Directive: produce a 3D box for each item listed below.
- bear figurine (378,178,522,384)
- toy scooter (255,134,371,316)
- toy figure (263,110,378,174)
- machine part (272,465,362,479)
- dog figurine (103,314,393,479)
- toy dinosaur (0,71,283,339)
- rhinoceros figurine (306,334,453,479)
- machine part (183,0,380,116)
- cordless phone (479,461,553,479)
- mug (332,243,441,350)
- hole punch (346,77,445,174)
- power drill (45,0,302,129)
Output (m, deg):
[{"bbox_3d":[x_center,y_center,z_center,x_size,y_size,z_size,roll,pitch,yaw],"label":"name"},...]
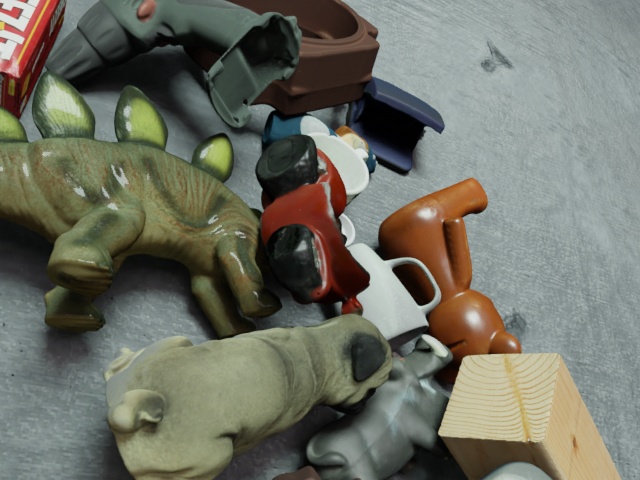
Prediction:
[{"bbox_3d":[0.151,0.045,0.593,0.132,0.120,0.196,-20,74,-42],"label":"bear figurine"},{"bbox_3d":[-0.001,-0.001,0.479,0.135,0.075,0.184,51,22,-39],"label":"toy scooter"},{"bbox_3d":[0.008,-0.112,0.652,0.154,0.058,0.064,14,99,-23],"label":"toy figure"},{"bbox_3d":[-0.007,0.249,0.360,0.179,0.056,0.179,1,73,-5],"label":"machine part"},{"bbox_3d":[-0.035,0.096,0.382,0.191,0.172,0.121,-23,82,-7],"label":"dog figurine"},{"bbox_3d":[-0.173,-0.030,0.435,0.471,0.105,0.199,19,47,-39],"label":"toy dinosaur"},{"bbox_3d":[0.063,0.162,0.491,0.190,0.073,0.112,-32,79,-39],"label":"rhinoceros figurine"},{"bbox_3d":[-0.045,-0.246,0.653,0.201,0.087,0.202,-23,58,-39],"label":"machine part"},{"bbox_3d":[0.123,0.252,0.343,0.184,0.088,0.147,-24,66,-45],"label":"cordless phone"},{"bbox_3d":[0.058,0.053,0.542,0.107,0.109,0.080,61,13,20],"label":"mug"},{"bbox_3d":[0.101,-0.171,0.726,0.142,0.092,0.116,21,48,-14],"label":"hole punch"},{"bbox_3d":[-0.134,-0.192,0.522,0.232,0.085,0.207,-47,58,-8],"label":"power drill"}]
